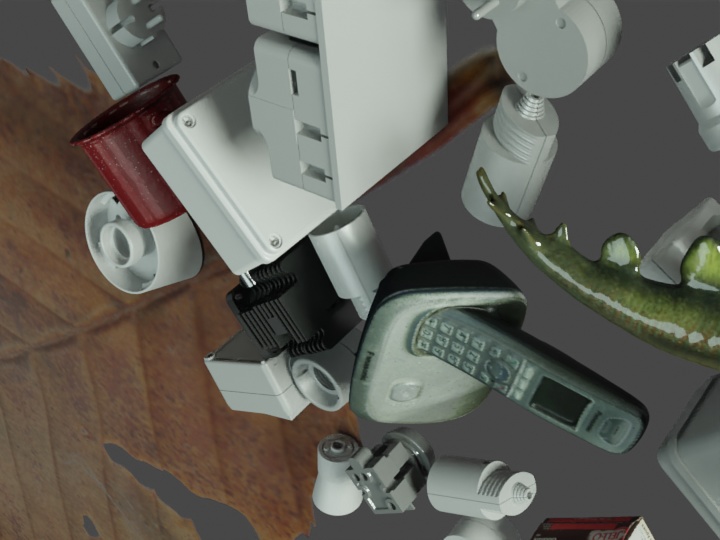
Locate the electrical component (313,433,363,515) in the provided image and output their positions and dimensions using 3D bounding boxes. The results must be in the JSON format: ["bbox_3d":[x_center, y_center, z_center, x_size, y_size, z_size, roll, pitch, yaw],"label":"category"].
[{"bbox_3d":[-0.019,0.174,0.928,0.044,0.044,0.065,25,133,28],"label":"electrical component"}]

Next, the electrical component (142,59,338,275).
[{"bbox_3d":[-0.064,-0.071,0.696,0.108,0.109,0.056,55,146,-8],"label":"electrical component"}]

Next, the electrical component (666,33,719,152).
[{"bbox_3d":[0.171,-0.085,0.505,0.046,0.040,0.040,57,143,-2],"label":"electrical component"}]

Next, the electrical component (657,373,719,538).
[{"bbox_3d":[0.229,0.115,0.594,0.113,0.078,0.057,51,140,-3],"label":"electrical component"}]

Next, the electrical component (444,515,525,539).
[{"bbox_3d":[0.118,0.256,0.835,0.138,0.074,0.052,43,143,7],"label":"electrical component"}]

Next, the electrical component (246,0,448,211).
[{"bbox_3d":[-0.008,-0.143,0.578,0.060,0.105,0.186,23,137,30],"label":"electrical component"}]

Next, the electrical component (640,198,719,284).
[{"bbox_3d":[0.178,0.013,0.578,0.065,0.047,0.076,45,143,4],"label":"electrical component"}]

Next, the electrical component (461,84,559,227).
[{"bbox_3d":[0.087,-0.067,0.602,0.043,0.043,0.081,35,141,18],"label":"electrical component"}]

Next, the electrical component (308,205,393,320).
[{"bbox_3d":[0.000,0.000,0.750,0.043,0.043,0.081,-3,121,46],"label":"electrical component"}]

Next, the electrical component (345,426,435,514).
[{"bbox_3d":[0.027,0.157,0.852,0.048,0.055,0.066,-19,108,51],"label":"electrical component"}]

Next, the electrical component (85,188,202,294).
[{"bbox_3d":[-0.183,-0.029,0.911,0.099,0.064,0.099,17,119,33],"label":"electrical component"}]

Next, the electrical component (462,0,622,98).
[{"bbox_3d":[0.071,-0.146,0.521,0.052,0.074,0.138,-8,116,48],"label":"electrical component"}]

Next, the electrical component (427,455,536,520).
[{"bbox_3d":[0.094,0.163,0.801,0.081,0.043,0.043,-3,120,47],"label":"electrical component"}]

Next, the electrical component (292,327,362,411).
[{"bbox_3d":[-0.019,0.076,0.834,0.055,0.047,0.055,27,138,27],"label":"electrical component"}]

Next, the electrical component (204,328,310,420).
[{"bbox_3d":[-0.077,0.082,0.885,0.096,0.062,0.061,-2,121,46],"label":"electrical component"}]

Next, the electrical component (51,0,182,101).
[{"bbox_3d":[-0.162,-0.174,0.754,0.076,0.047,0.083,-13,112,50],"label":"electrical component"}]
